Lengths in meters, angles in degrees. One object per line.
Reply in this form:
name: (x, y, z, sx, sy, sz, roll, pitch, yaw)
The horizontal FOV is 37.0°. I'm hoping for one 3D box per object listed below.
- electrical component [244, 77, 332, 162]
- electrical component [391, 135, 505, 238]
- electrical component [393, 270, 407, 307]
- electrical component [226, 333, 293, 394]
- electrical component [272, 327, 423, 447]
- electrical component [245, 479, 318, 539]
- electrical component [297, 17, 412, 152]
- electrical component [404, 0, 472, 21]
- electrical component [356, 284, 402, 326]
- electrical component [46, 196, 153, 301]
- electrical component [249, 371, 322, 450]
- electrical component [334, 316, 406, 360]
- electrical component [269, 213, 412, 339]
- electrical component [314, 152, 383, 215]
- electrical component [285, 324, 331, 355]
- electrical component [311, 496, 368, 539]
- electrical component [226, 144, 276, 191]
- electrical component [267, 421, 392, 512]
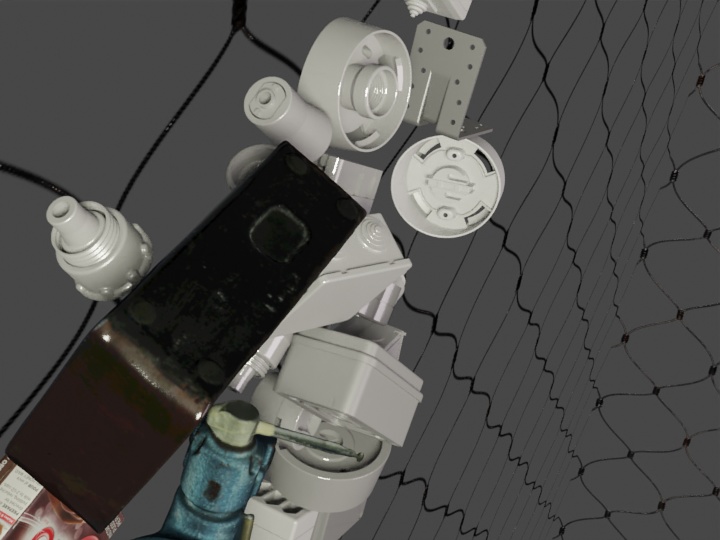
electrical component: (-0.050, -0.102, 0.726, 0.044, 0.044, 0.065, -66, 155, -7)
electrical component: (0.086, -0.082, 1.016, 0.064, 0.099, 0.099, -41, 147, -63)
electrical component: (0.028, 0.014, 1.048, 0.061, 0.035, 0.035, -48, 151, -48)
electrical component: (-0.081, 0.062, 0.805, 0.062, 0.043, 0.043, -60, 158, -18)
electrical component: (-0.006, 0.091, 0.848, 0.113, 0.078, 0.057, 42, 65, -56)
electrical component: (-0.082, 0.232, 0.937, 0.047, 0.066, 0.076, -13, 122, -66)
electrical component: (-0.008, -0.136, 0.801, 0.099, 0.064, 0.099, -29, 128, -45)
electrical component: (0.067, -0.243, 0.854, 0.096, 0.061, 0.062, -69, 160, 0)
electrical component: (0.000, 0.000, 0.936, 0.073, 0.052, 0.138, -68, 159, -3)
electrical component: (-0.143, -0.016, 0.572, 0.048, 0.048, 0.062, -62, 151, -19)
electrical component: (-0.062, 0.116, 0.901, 0.055, 0.047, 0.055, -52, 154, -38)
electrical component: (-0.004, 0.098, 1.010, 0.062, 0.061, 0.096, -38, 144, -56)
electrical component: (-0.026, 0.003, 0.774, 0.100, 0.048, 0.100, -11, 158, -43)
electrical component: (-0.027, -0.059, 0.813, 0.089, 0.050, 0.055, 2, 107, -69)
electrical component: (-0.046, 0.043, 0.876, 0.043, 0.043, 0.062, -54, 154, -35)
electrical component: (-0.032, 0.207, 1.055, 0.109, 0.056, 0.108, -23, 131, -63)
electrical component: (-0.064, -0.052, 0.734, 0.045, 0.045, 0.055, -60, 159, -24)
electrical component: (-0.031, 0.164, 0.948, 0.108, 0.108, 0.060, -44, 154, -49)
